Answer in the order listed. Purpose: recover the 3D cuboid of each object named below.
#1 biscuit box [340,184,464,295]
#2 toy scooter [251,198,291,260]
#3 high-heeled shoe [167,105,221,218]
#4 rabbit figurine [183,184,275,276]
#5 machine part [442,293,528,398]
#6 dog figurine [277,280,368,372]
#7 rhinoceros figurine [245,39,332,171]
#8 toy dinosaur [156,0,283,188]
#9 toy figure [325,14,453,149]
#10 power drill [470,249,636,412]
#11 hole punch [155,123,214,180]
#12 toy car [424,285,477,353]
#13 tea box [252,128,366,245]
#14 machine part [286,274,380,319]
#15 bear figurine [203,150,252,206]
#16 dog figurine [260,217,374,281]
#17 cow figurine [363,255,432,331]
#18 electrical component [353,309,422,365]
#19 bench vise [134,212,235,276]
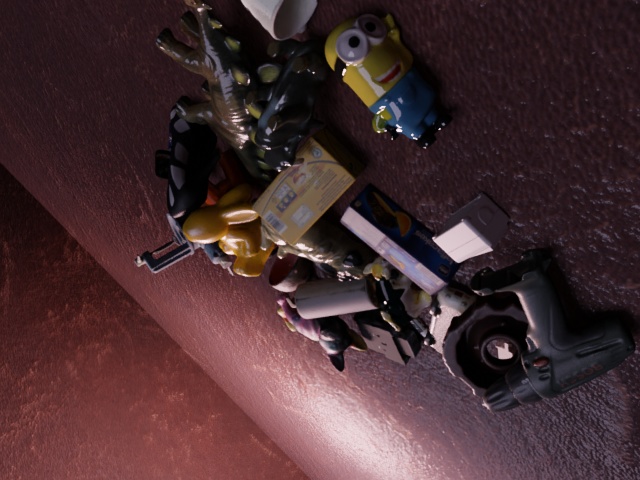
[{"bbox_3d":[0.133,0.000,0.876,0.203,0.063,0.059,39,151,6],"label":"biscuit box"},{"bbox_3d":[-0.122,-0.025,1.153,0.135,0.075,0.184,53,148,-15],"label":"toy scooter"},{"bbox_3d":[-0.265,-0.154,1.024,0.086,0.145,0.249,29,-163,-46],"label":"high-heeled shoe"},{"bbox_3d":[-0.166,-0.020,1.009,0.162,0.173,0.122,-51,43,29],"label":"rabbit figurine"},{"bbox_3d":[0.286,0.169,0.845,0.180,0.056,0.179,7,110,19],"label":"machine part"},{"bbox_3d":[0.005,0.194,1.206,0.219,0.108,0.191,47,161,22],"label":"dog figurine"},{"bbox_3d":[-0.042,-0.187,0.752,0.073,0.112,0.190,38,121,27],"label":"rhinoceros figurine"},{"bbox_3d":[-0.135,-0.212,0.883,0.199,0.105,0.470,28,160,18],"label":"toy dinosaur"},{"bbox_3d":[0.079,-0.192,0.662,0.180,0.082,0.089,46,150,-12],"label":"toy figure"},{"bbox_3d":[0.293,0.131,0.754,0.232,0.086,0.207,-28,93,26],"label":"power drill"},{"bbox_3d":[-0.286,-0.181,1.150,0.116,0.092,0.142,14,151,-12],"label":"hole punch"},{"bbox_3d":[0.235,0.151,0.966,0.074,0.056,0.201,23,148,21],"label":"toy car"},{"bbox_3d":[-0.020,-0.085,0.869,0.098,0.068,0.169,45,119,-4],"label":"tea box"},{"bbox_3d":[0.038,0.111,1.073,0.243,0.079,0.079,-15,122,30],"label":"machine part"},{"bbox_3d":[-0.221,-0.093,1.145,0.132,0.120,0.196,54,155,-13],"label":"bear figurine"},{"bbox_3d":[0.000,-0.006,0.979,0.191,0.121,0.172,19,173,28],"label":"dog figurine"},{"bbox_3d":[0.127,0.079,0.958,0.068,0.098,0.167,12,140,53],"label":"cow figurine"},{"bbox_3d":[0.149,0.199,1.138,0.134,0.058,0.114,11,141,45],"label":"electrical component"},{"bbox_3d":[-0.330,0.015,1.318,0.224,0.241,0.128,54,158,13],"label":"bench vise"}]
